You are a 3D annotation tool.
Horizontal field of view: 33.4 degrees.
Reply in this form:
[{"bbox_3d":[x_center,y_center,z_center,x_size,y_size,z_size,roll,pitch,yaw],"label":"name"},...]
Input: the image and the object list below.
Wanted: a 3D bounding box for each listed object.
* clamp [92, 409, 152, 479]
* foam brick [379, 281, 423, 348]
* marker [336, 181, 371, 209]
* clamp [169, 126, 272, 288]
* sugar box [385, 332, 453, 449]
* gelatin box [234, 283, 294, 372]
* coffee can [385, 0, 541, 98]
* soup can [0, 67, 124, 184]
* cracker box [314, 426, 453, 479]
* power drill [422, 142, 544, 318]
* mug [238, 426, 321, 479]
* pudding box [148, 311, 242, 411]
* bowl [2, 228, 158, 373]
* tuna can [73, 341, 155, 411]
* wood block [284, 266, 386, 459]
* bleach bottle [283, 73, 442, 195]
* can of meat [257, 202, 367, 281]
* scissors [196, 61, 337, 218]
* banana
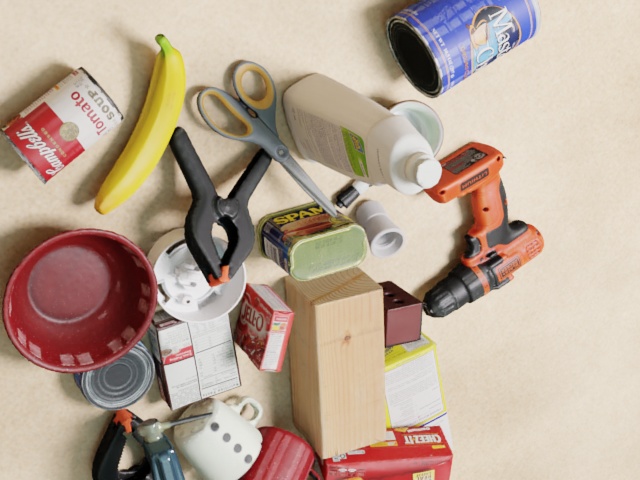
[{"bbox_3d":[-0.221,0.291,1.239,0.164,0.036,0.210,-23,123,-19],"label":"clamp"},{"bbox_3d":[0.083,0.089,1.294,0.052,0.078,0.051,-10,113,-26],"label":"foam brick"},{"bbox_3d":[0.066,-0.079,1.250,0.121,0.020,0.020,-42,123,-7],"label":"marker"},{"bbox_3d":[-0.097,-0.036,1.133,0.120,0.039,0.171,-2,80,-27],"label":"clamp"},{"bbox_3d":[0.114,0.213,1.382,0.093,0.048,0.176,-22,122,-18],"label":"sugar box"},{"bbox_3d":[-0.066,0.098,1.211,0.030,0.089,0.073,7,107,-28],"label":"gelatin box"},{"bbox_3d":[0.159,-0.236,1.185,0.140,0.103,0.103,-33,122,-12],"label":"coffee can"},{"bbox_3d":[-0.251,-0.112,1.039,0.102,0.069,0.068,-41,123,-9],"label":"soup can"},{"bbox_3d":[0.073,0.344,1.363,0.164,0.072,0.214,-1,117,-11],"label":"cracker box"},{"bbox_3d":[0.183,-0.012,1.320,0.184,0.057,0.187,-34,125,-16],"label":"power drill"},{"bbox_3d":[-0.047,0.282,1.273,0.117,0.093,0.081,31,57,-8],"label":"mug"},{"bbox_3d":[-0.142,0.128,1.214,0.089,0.039,0.113,-18,119,-22],"label":"pudding box"},{"bbox_3d":[-0.254,0.056,1.113,0.161,0.055,0.162,-11,114,-24],"label":"bowl"},{"bbox_3d":[-0.227,0.144,1.177,0.086,0.034,0.086,-11,115,-24],"label":"tuna can"},{"bbox_3d":[0.020,0.143,1.275,0.090,0.090,0.206,-13,116,-22],"label":"wood block"},{"bbox_3d":[0.048,-0.097,1.093,0.068,0.251,0.102,-31,121,-14],"label":"bleach bottle"},{"bbox_3d":[-0.008,0.001,1.205,0.102,0.084,0.057,-16,117,-22],"label":"can of meat"},{"bbox_3d":[-0.040,-0.115,1.152,0.201,0.016,0.096,32,80,-21],"label":"scissors"},{"bbox_3d":[-0.178,-0.117,1.087,0.069,0.037,0.198,-1,118,-52],"label":"banana"}]
